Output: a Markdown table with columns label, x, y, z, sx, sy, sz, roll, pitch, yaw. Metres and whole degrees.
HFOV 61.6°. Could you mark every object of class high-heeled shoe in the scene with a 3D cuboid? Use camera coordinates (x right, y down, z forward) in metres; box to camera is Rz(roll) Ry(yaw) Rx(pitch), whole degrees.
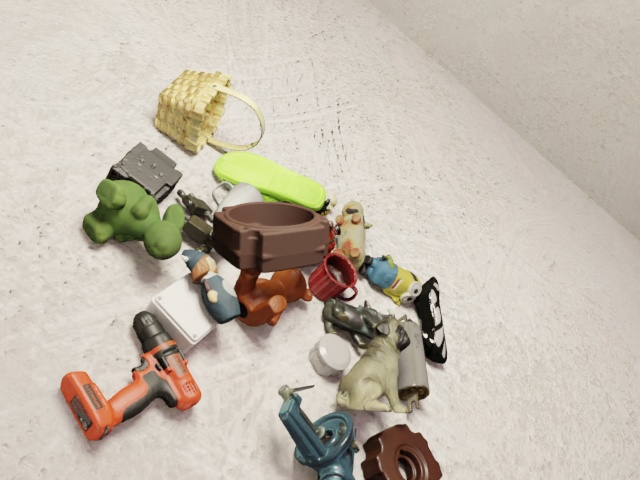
| label | x | y | z | sx | sy | sz | roll | pitch | yaw |
| --- | --- | --- | --- | --- | --- | --- | --- | --- | --- |
| high-heeled shoe | 0.303 | 0.201 | 1.394 | 0.145 | 0.086 | 0.249 | 47 | 42 | -4 |

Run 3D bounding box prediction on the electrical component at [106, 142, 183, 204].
| label | x | y | z | sx | sy | sz | roll | pitch | yaw |
| --- | --- | --- | --- | --- | --- | --- | --- | --- | --- |
| electrical component | -0.355 | -0.135 | 1.108 | 0.115 | 0.058 | 0.134 | 38 | 39 | -12 |

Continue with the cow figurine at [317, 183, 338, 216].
| label | x | y | z | sx | sy | sz | roll | pitch | yaw |
| --- | --- | --- | --- | --- | --- | --- | --- | --- | --- |
| cow figurine | -0.024 | -0.095 | 1.369 | 0.167 | 0.068 | 0.098 | 15 | 52 | -29 |

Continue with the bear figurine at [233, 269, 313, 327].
| label | x | y | z | sx | sy | sz | roll | pitch | yaw |
| --- | --- | --- | --- | --- | --- | --- | --- | --- | --- |
| bear figurine | -0.083 | 0.097 | 1.093 | 0.196 | 0.132 | 0.120 | -24 | 72 | -44 |

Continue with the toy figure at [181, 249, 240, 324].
| label | x | y | z | sx | sy | sz | roll | pitch | yaw |
| --- | --- | --- | --- | --- | --- | --- | --- | --- | --- |
| toy figure | -0.197 | 0.077 | 0.966 | 0.058 | 0.064 | 0.154 | -25 | 77 | -27 |

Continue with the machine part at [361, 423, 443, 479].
| label | x | y | z | sx | sy | sz | roll | pitch | yaw |
| --- | --- | --- | --- | --- | --- | --- | --- | --- | --- |
| machine part | 0.164 | 0.450 | 1.055 | 0.179 | 0.056 | 0.179 | 26 | 40 | -24 |

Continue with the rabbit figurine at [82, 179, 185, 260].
| label | x | y | z | sx | sy | sz | roll | pitch | yaw |
| --- | --- | --- | --- | --- | --- | --- | --- | --- | --- |
| rabbit figurine | -0.321 | -0.020 | 0.990 | 0.170 | 0.121 | 0.159 | 37 | 14 | 14 |

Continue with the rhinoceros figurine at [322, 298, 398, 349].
| label | x | y | z | sx | sy | sz | roll | pitch | yaw |
| --- | --- | --- | --- | --- | --- | --- | --- | --- | --- |
| rhinoceros figurine | 0.092 | 0.185 | 1.215 | 0.190 | 0.073 | 0.112 | 16 | 23 | -21 |

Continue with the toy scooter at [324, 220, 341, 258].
| label | x | y | z | sx | sy | sz | roll | pitch | yaw |
| --- | --- | --- | --- | --- | --- | --- | --- | --- | --- |
| toy scooter | -0.003 | -0.004 | 1.227 | 0.075 | 0.135 | 0.184 | 53 | 24 | 10 |

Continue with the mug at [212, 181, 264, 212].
| label | x | y | z | sx | sy | sz | roll | pitch | yaw |
| --- | --- | --- | --- | --- | --- | --- | --- | --- | --- |
| mug | -0.193 | -0.076 | 1.186 | 0.109 | 0.081 | 0.107 | 46 | 47 | -9 |

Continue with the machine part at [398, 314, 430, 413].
| label | x | y | z | sx | sy | sz | roll | pitch | yaw |
| --- | --- | --- | --- | --- | --- | --- | --- | --- | --- |
| machine part | 0.204 | 0.275 | 1.232 | 0.079 | 0.079 | 0.243 | 25 | 42 | -24 |

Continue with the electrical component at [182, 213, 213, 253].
| label | x | y | z | sx | sy | sz | roll | pitch | yaw |
| --- | --- | --- | --- | --- | --- | --- | --- | --- | --- |
| electrical component | -0.260 | -0.016 | 1.102 | 0.102 | 0.045 | 0.078 | 34 | 11 | -18 |

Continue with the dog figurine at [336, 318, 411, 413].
| label | x | y | z | sx | sy | sz | roll | pitch | yaw |
| --- | --- | --- | --- | --- | --- | --- | --- | --- | --- |
| dog figurine | 0.103 | 0.246 | 1.082 | 0.172 | 0.121 | 0.190 | 23 | 64 | -51 |

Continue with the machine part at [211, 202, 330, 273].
| label | x | y | z | sx | sy | sz | roll | pitch | yaw |
| --- | --- | --- | --- | --- | --- | --- | --- | --- | --- |
| machine part | -0.097 | -0.014 | 1.059 | 0.201 | 0.087 | 0.202 | -8 | 23 | -31 |

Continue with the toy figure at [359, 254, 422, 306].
| label | x | y | z | sx | sy | sz | roll | pitch | yaw |
| --- | --- | --- | --- | --- | --- | --- | --- | --- | --- |
| toy figure | 0.185 | 0.093 | 1.381 | 0.180 | 0.082 | 0.089 | 30 | 42 | -16 |

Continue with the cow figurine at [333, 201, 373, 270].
| label | x | y | z | sx | sy | sz | roll | pitch | yaw |
| --- | --- | --- | --- | --- | --- | --- | --- | --- | --- |
| cow figurine | 0.085 | -0.014 | 1.370 | 0.127 | 0.086 | 0.195 | 61 | 28 | -56 |

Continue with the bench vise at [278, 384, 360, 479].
| label | x | y | z | sx | sy | sz | roll | pitch | yaw |
| --- | --- | --- | --- | --- | --- | --- | --- | --- | --- |
| bench vise | -0.005 | 0.357 | 0.915 | 0.240 | 0.129 | 0.224 | 58 | 28 | -13 |

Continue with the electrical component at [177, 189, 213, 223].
| label | x | y | z | sx | sy | sz | roll | pitch | yaw |
| --- | --- | --- | --- | --- | --- | --- | --- | --- | --- |
| electrical component | -0.262 | -0.071 | 1.140 | 0.094 | 0.021 | 0.063 | 45 | 11 | 24 |
